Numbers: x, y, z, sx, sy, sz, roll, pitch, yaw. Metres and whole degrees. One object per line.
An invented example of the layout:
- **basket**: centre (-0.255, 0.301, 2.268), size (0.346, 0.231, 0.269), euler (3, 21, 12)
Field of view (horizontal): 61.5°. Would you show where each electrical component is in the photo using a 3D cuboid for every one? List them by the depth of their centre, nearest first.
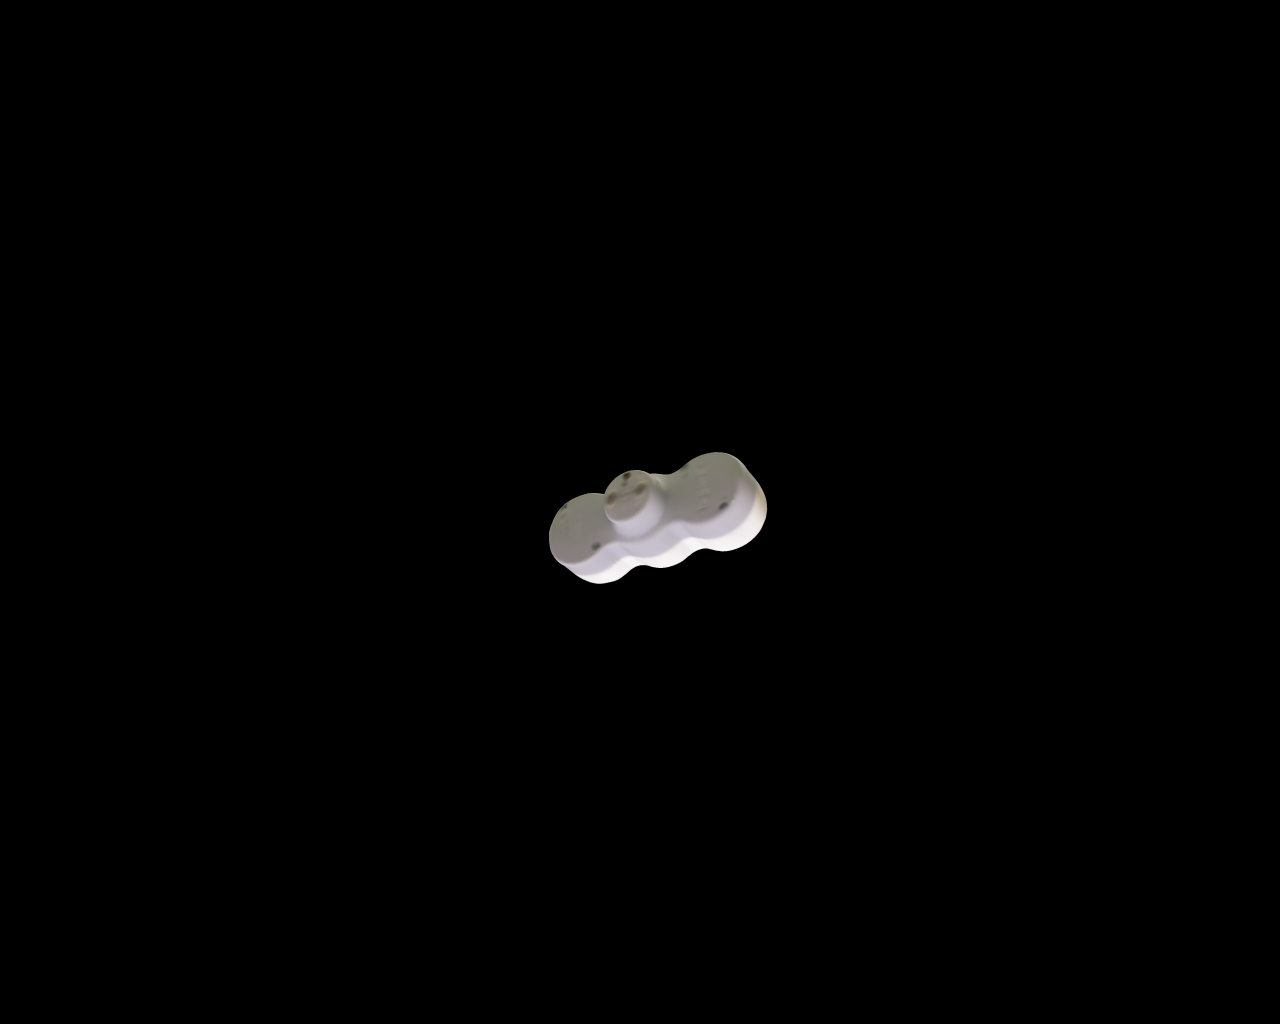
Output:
- **electrical component**: centre (0.001, -0.003, 0.650), size (0.138, 0.052, 0.073), euler (-17, -36, 24)
